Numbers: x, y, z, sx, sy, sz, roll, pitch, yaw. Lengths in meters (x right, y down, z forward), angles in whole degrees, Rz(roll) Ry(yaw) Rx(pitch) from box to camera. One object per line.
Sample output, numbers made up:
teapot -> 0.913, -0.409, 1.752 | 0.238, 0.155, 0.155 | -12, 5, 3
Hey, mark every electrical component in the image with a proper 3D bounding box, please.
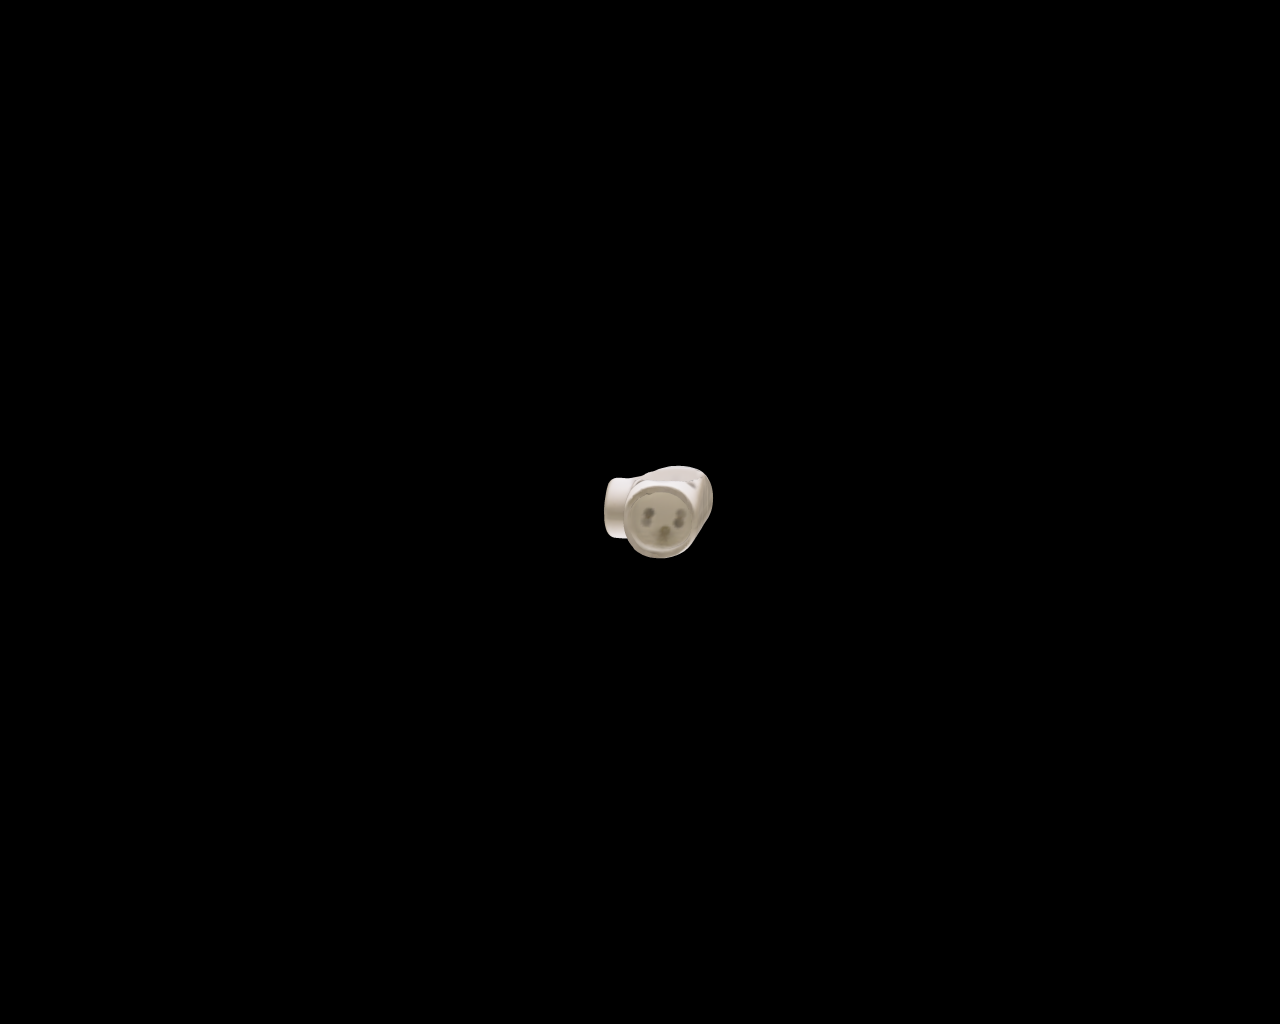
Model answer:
electrical component -> 0.001, -0.003, 0.650 | 0.079, 0.044, 0.077 | 2, 12, 11
